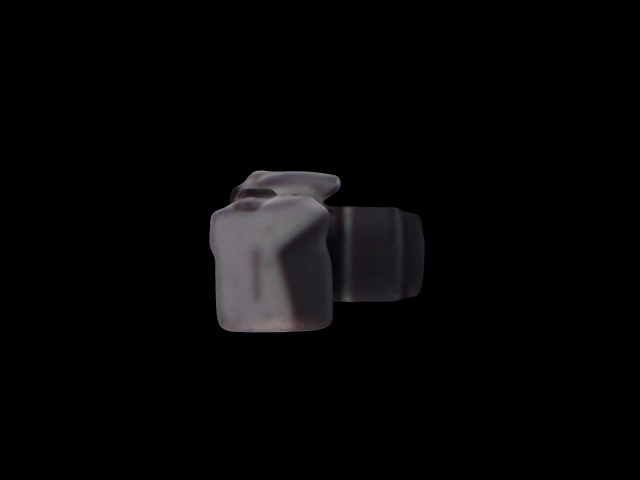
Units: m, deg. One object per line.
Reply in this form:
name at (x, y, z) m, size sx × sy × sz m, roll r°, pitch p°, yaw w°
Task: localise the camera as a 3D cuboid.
camera at (0.004, 0.001, 0.400) m, size 0.136 × 0.101 × 0.143 m, roll 0°, pitch 4°, yaw 3°
